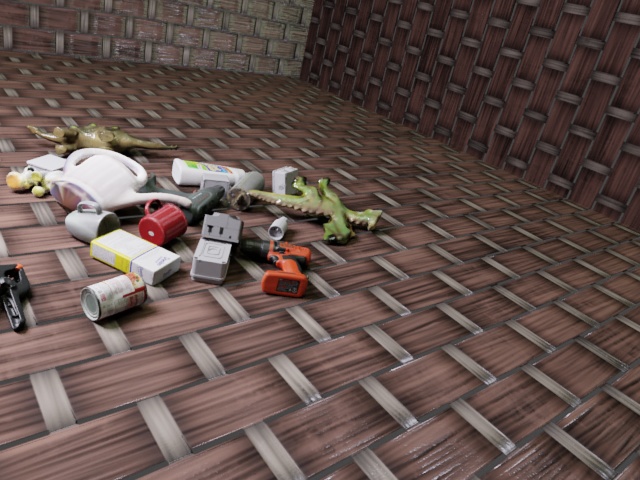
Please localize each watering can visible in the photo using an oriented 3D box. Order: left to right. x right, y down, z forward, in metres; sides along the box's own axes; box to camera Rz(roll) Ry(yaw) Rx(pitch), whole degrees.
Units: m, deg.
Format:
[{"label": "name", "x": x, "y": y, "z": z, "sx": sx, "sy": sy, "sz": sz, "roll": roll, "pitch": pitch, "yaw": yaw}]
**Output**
[{"label": "watering can", "x": -0.523, "y": -0.125, "z": 1.316, "sx": 0.349, "sy": 0.101, "sz": 0.229, "roll": 28, "pitch": 48, "yaw": 10}]

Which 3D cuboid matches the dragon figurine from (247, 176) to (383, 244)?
[{"label": "dragon figurine", "x": 0.005, "y": -0.078, "z": 1.541, "sx": 0.411, "sy": 0.119, "sz": 0.247, "roll": -5, "pitch": 38, "yaw": -31}]
